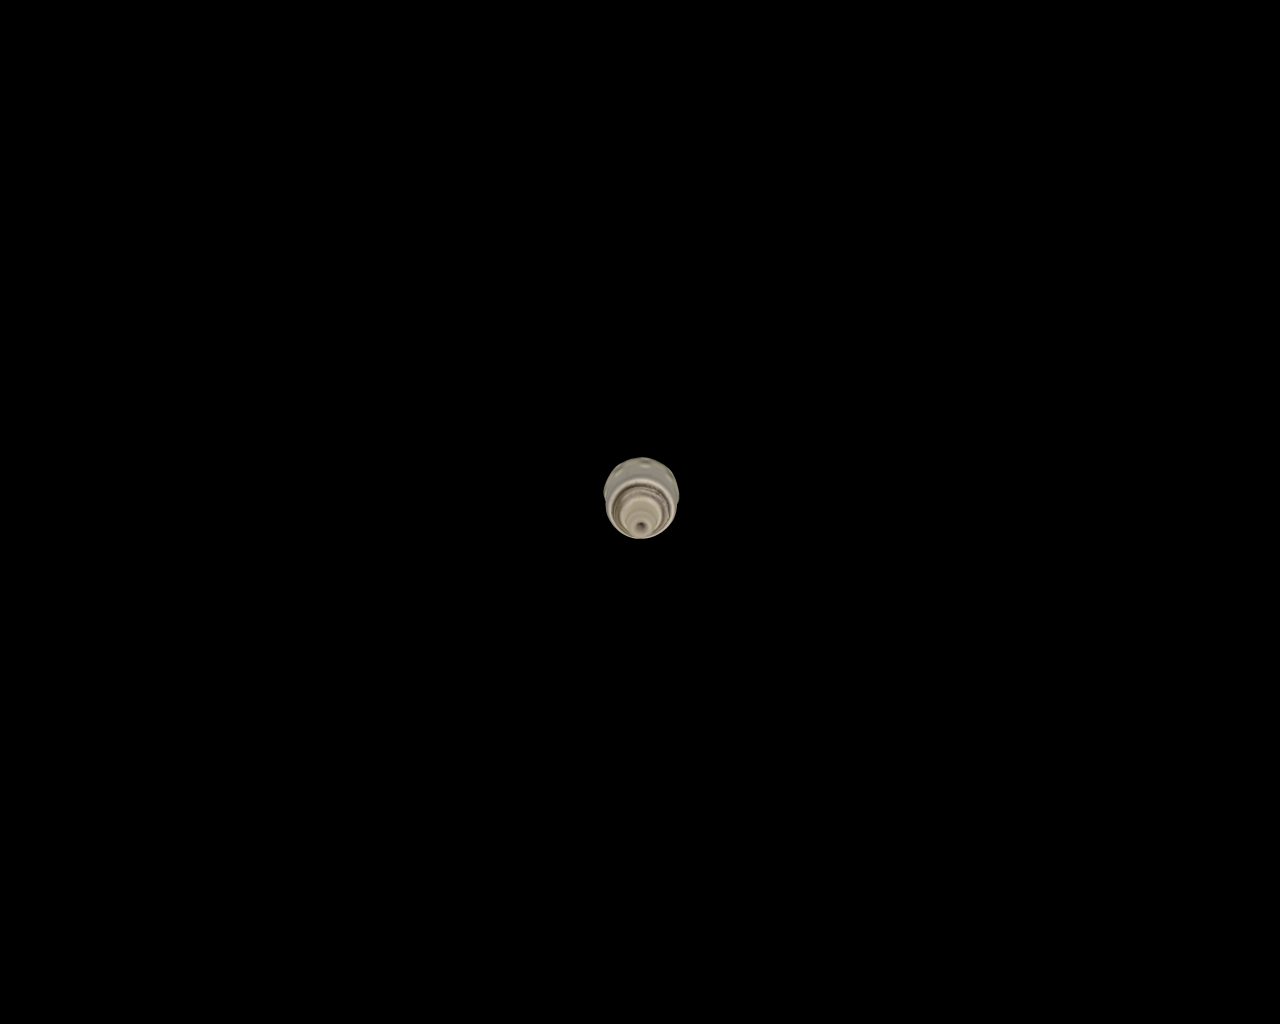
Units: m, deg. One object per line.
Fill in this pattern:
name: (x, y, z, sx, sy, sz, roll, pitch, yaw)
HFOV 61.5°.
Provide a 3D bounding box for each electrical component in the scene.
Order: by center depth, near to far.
electrical component: (0.001, -0.003, 0.650, 0.048, 0.048, 0.062, 0, 24, 0)
